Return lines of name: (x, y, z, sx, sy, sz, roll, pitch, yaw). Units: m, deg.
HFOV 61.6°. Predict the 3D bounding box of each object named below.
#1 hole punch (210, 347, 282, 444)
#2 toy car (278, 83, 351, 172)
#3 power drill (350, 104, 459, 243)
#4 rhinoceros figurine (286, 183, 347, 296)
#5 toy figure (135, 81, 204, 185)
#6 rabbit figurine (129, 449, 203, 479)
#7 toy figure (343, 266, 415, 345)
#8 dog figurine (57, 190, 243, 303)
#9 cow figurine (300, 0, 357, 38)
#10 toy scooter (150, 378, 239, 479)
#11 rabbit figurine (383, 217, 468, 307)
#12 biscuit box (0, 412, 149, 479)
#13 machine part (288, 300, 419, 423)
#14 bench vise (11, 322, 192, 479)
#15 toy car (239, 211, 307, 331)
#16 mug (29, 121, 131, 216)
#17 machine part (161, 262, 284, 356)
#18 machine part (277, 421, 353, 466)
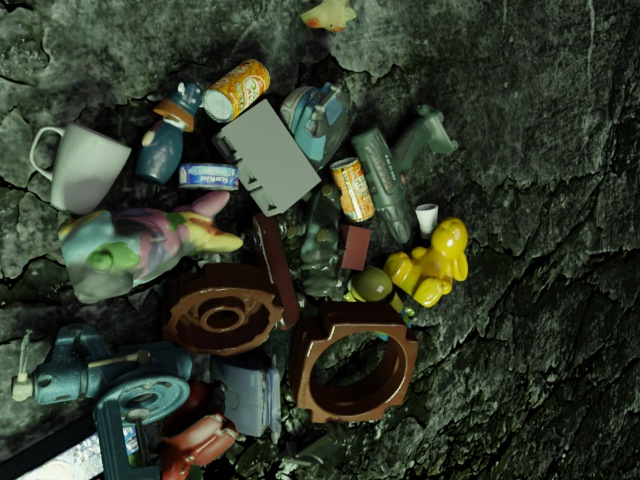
hole punch: (-0.115, 0.237, 0.838, 0.092, 0.116, 0.142, -1, 96, -26)
toy car: (-0.018, -0.185, 0.850, 0.103, 0.161, 0.109, 31, 69, 12)
power drill: (0.163, -0.138, 1.008, 0.207, 0.086, 0.231, -40, 114, -16)
rhinoceros figurine: (-0.002, -0.003, 0.892, 0.112, 0.073, 0.190, 41, 49, -63)
toy figure: (-0.212, -0.155, 0.754, 0.058, 0.064, 0.154, 19, 78, 3)
rabbit figurine: (-0.226, 0.404, 0.771, 0.121, 0.159, 0.170, 10, 105, -45)
toy figure: (0.120, 0.125, 0.996, 0.082, 0.089, 0.180, -44, 116, -31)
dog figurine: (-0.211, -0.002, 0.706, 0.219, 0.191, 0.108, -18, 94, -17)
cow figurine: (0.025, -0.422, 0.871, 0.127, 0.086, 0.195, 39, 69, -32)
toy scooter: (-0.167, 0.254, 0.747, 0.135, 0.184, 0.075, -30, 114, 15)
rabbit figurine: (0.229, 0.040, 1.027, 0.162, 0.122, 0.173, 24, 98, -51)
biscuit box: (-0.338, 0.292, 0.718, 0.203, 0.063, 0.059, -27, 112, -28)
machine part: (0.054, 0.206, 0.920, 0.201, 0.087, 0.201, 4, 113, -18)
bench vise: (-0.253, 0.210, 0.662, 0.223, 0.241, 0.129, 10, 129, -42)
toy car: (-0.078, 0.050, 0.873, 0.089, 0.053, 0.202, -30, 111, -45)
mug: (-0.310, -0.091, 0.682, 0.109, 0.081, 0.107, 20, 93, -39)
machine part: (-0.143, 0.102, 0.779, 0.179, 0.056, 0.179, -11, 140, -9)
machine part: (-0.007, 0.356, 0.925, 0.084, 0.139, 0.039, 33, 34, -28)
